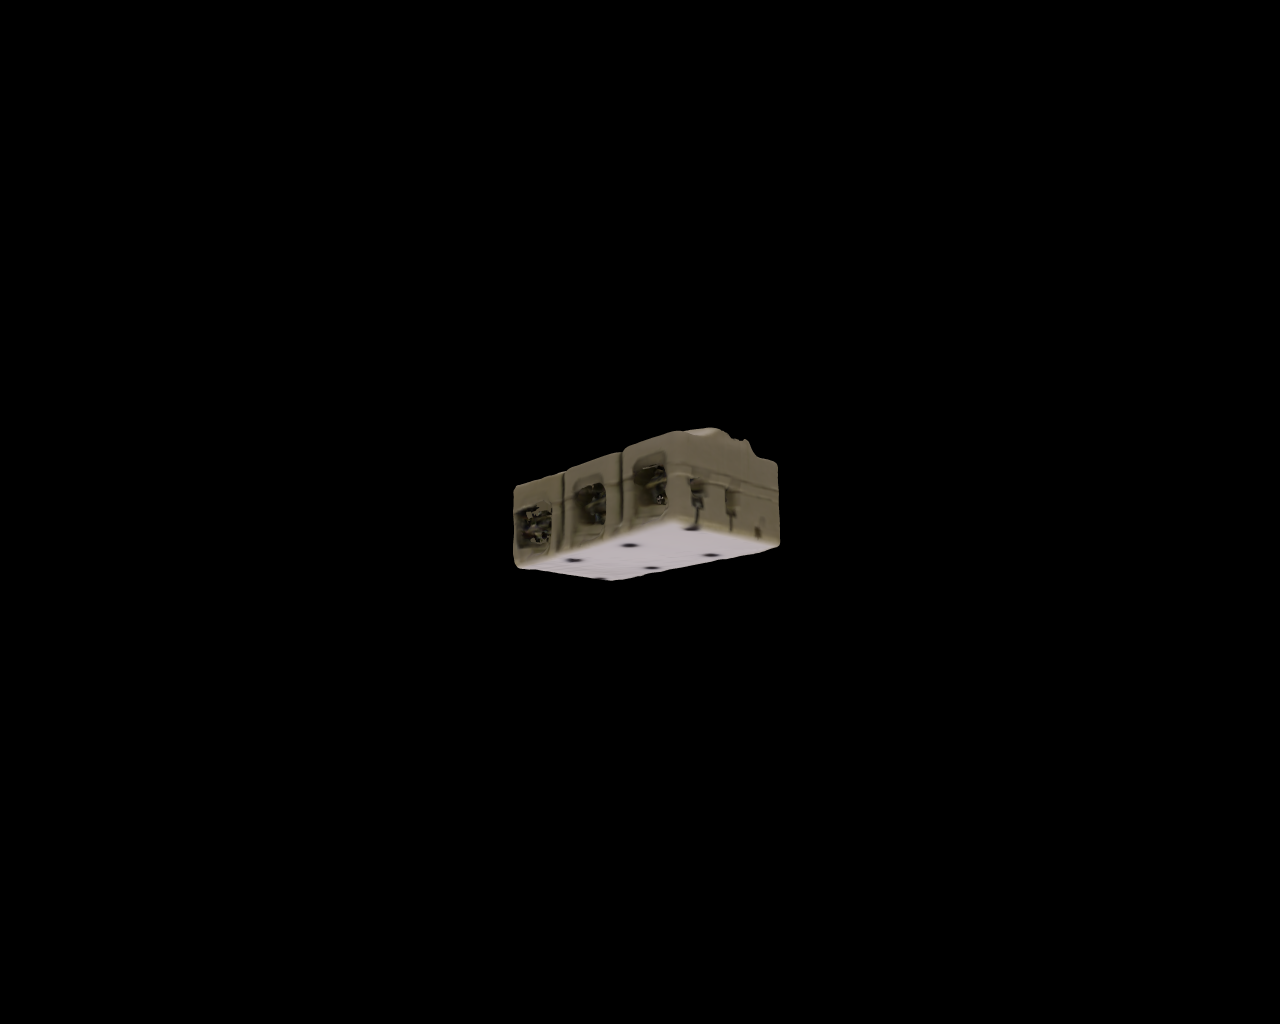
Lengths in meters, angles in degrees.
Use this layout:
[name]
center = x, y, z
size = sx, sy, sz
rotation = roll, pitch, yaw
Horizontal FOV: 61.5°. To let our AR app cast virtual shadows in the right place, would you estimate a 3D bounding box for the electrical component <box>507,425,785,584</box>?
[electrical component]
center = 0.001, -0.003, 0.650
size = 0.089, 0.062, 0.150
rotation = 14, -20, -42
